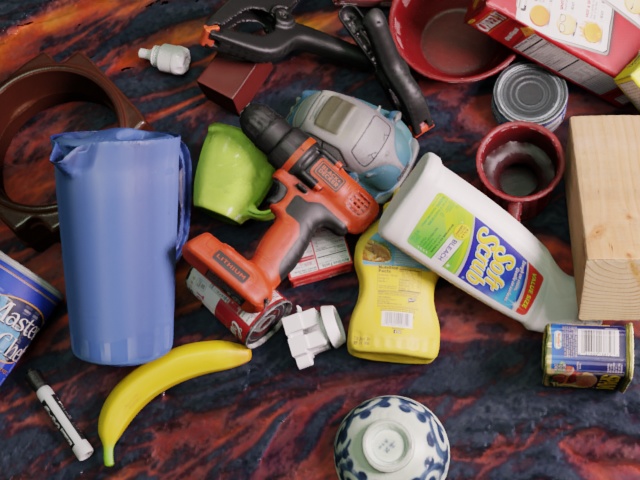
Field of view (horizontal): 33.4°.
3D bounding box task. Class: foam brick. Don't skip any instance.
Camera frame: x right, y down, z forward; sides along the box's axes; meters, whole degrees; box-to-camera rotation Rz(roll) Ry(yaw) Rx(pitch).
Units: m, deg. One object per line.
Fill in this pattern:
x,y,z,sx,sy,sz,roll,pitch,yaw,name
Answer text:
-0.099,-0.196,1.261,0.053,0.051,0.078,31,78,15,foam brick

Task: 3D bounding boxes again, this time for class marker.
-0.288,0.189,1.169,0.020,0.020,0.121,-37,70,-6,marker

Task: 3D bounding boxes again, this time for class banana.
-0.169,0.159,1.157,0.197,0.037,0.069,-38,86,-5,banana

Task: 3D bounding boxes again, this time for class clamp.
0.080,-0.192,1.191,0.039,0.120,0.171,-34,101,2,clamp
-0.038,-0.244,1.239,0.209,0.036,0.165,-23,69,-32,clamp

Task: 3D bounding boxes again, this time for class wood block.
0.303,-0.027,1.088,0.090,0.091,0.206,0,47,6,wood block

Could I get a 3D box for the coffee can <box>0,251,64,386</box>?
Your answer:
-0.363,0.090,1.169,0.103,0.103,0.140,30,77,16,coffee can

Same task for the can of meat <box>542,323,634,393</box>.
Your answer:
0.268,0.118,1.077,0.084,0.102,0.057,2,72,10,can of meat

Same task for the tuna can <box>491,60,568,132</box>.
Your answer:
0.238,-0.160,1.213,0.086,0.033,0.086,-2,71,7,tuna can

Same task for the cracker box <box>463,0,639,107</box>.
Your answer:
0.285,-0.268,1.183,0.213,0.072,0.164,26,74,-12,cracker box

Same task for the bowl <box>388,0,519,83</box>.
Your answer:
0.161,-0.244,1.241,0.162,0.055,0.162,-2,71,7,bowl

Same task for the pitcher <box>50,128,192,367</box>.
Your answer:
-0.205,0.002,1.133,0.149,0.145,0.243,-2,102,-11,pitcher

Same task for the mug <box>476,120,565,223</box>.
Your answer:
0.214,-0.060,1.156,0.093,0.081,0.117,4,71,9,mug

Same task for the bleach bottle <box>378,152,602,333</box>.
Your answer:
0.189,0.018,1.106,0.250,0.068,0.103,32,111,-7,bleach bottle

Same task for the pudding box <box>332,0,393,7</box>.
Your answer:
0.055,-0.335,1.281,0.090,0.039,0.113,-1,70,-19,pudding box

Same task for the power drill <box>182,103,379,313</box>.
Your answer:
-0.056,-0.032,1.117,0.184,0.057,0.187,41,73,2,power drill

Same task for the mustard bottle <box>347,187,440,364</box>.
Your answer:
0.084,0.034,1.152,0.096,0.058,0.191,5,71,-1,mustard bottle

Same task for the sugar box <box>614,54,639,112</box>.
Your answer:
0.406,-0.137,1.140,0.093,0.048,0.176,-43,101,-9,sugar box

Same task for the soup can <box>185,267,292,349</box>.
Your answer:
-0.089,0.060,1.162,0.068,0.068,0.102,-45,71,-9,soup can

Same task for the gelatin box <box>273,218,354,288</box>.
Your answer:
-0.008,0.002,1.192,0.073,0.030,0.089,-16,70,0,gelatin box
